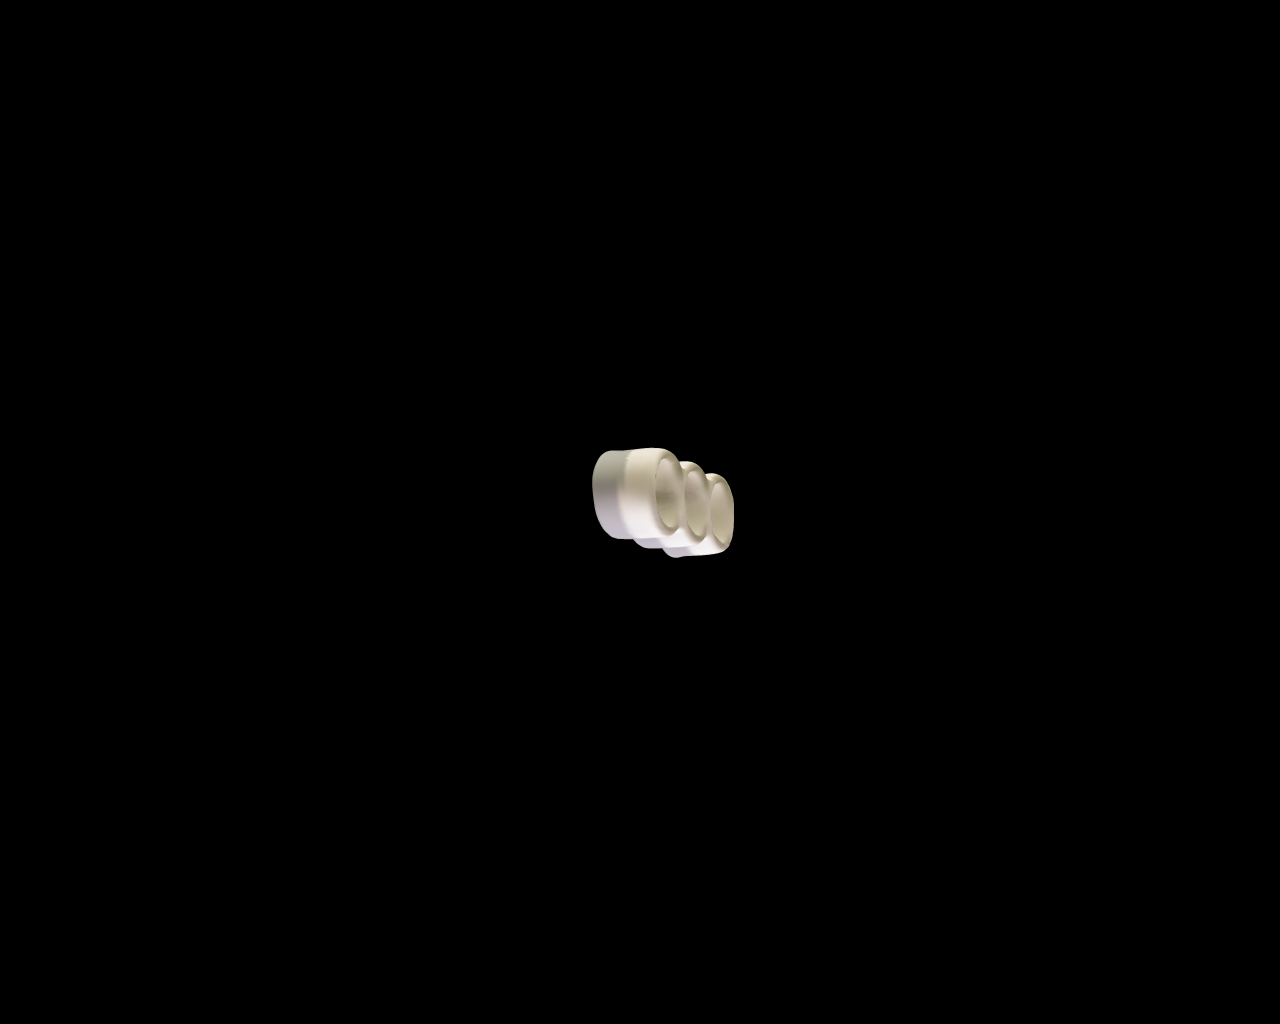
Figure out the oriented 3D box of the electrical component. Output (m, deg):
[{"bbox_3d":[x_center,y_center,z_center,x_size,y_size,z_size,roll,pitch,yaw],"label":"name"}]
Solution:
[{"bbox_3d":[0.001,-0.003,0.650,0.074,0.052,0.138,-4,-10,23],"label":"electrical component"}]
